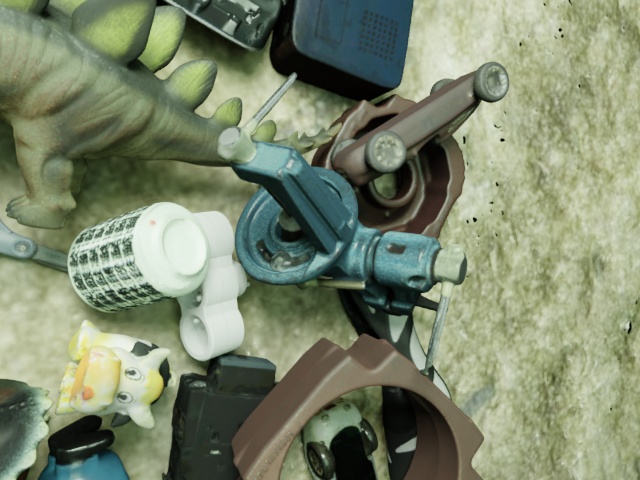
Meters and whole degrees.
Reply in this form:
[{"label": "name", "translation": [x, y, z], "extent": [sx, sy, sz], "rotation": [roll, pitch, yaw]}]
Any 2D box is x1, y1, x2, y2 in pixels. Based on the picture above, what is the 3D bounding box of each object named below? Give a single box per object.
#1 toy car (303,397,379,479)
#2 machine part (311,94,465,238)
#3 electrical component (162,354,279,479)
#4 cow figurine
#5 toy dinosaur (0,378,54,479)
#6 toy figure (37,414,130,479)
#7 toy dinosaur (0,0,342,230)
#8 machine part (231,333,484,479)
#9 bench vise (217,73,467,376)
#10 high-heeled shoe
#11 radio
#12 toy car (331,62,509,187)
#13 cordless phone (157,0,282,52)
[{"label": "toy car", "translation": [0.034, 0.276, 0.593], "extent": [0.073, 0.056, 0.201], "rotation": [-19, 101, -29]}, {"label": "machine part", "translation": [0.073, -0.068, 0.596], "extent": [0.179, 0.056, 0.179], "rotation": [-1, 93, -23]}, {"label": "electrical component", "translation": [-0.087, 0.182, 0.533], "extent": [0.115, 0.058, 0.134], "rotation": [10, 89, -26]}, {"label": "cow figurine", "translation": [-0.158, 0.113, 0.437], "extent": [0.098, 0.167, 0.068], "rotation": [20, 79, -22]}, {"label": "toy dinosaur", "translation": [-0.276, 0.244, 0.377], "extent": [0.131, 0.192, 0.404], "rotation": [8, 88, -23]}, {"label": "toy figure", "translation": [-0.208, 0.252, 0.470], "extent": [0.089, 0.082, 0.180], "rotation": [-7, 100, -13]}, {"label": "toy dinosaur", "translation": [-0.190, -0.112, 0.402], "extent": [0.471, 0.105, 0.198], "rotation": [15, 115, -39]}, {"label": "machine part", "translation": [0.034, 0.206, 0.500], "extent": [0.201, 0.087, 0.201], "rotation": [44, 82, -15]}, {"label": "bench vise", "translation": [0.004, -0.010, 0.455], "extent": [0.129, 0.224, 0.240], "rotation": [-59, 144, -15]}, {"label": "high-heeled shoe", "translation": [0.066, 0.152, 0.591], "extent": [0.145, 0.086, 0.248], "rotation": [14, 83, -20]}, {"label": "radio", "translation": [0.030, -0.274, 0.560], "extent": [0.131, 0.073, 0.229], "rotation": [9, 87, -23]}, {"label": "toy car", "translation": [0.101, -0.113, 0.528], "extent": [0.202, 0.089, 0.053], "rotation": [-34, 102, -19]}, {"label": "cordless phone", "translation": [-0.126, -0.197, 0.500], "extent": [0.146, 0.089, 0.184], "rotation": [26, 93, -24]}]
